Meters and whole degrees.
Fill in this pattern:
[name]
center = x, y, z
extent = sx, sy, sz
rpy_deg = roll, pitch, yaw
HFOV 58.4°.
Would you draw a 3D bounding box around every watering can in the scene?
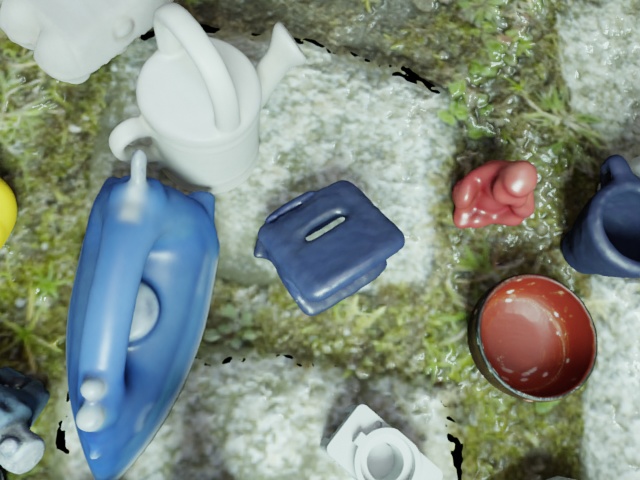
[watering can]
center = -0.094, -0.123, 0.478
extent = 0.101, 0.194, 0.173
rpy_deg = 34, 72, 3

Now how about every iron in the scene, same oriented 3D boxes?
[iron]
center = -0.151, 0.062, 0.443
extent = 0.118, 0.141, 0.258
rpy_deg = 8, 73, -6

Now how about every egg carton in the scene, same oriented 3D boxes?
[egg carton]
center = -0.222, -0.224, 0.554
extent = 0.107, 0.069, 0.150
rpy_deg = 41, 73, 5

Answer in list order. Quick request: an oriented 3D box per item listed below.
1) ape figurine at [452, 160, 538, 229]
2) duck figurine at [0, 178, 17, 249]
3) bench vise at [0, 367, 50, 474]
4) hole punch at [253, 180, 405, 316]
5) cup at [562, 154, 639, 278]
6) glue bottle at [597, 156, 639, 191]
[ape figurine]
center = 0.174, -0.048, 0.548
extent = 0.078, 0.092, 0.076
rpy_deg = 33, 72, 2
[duck figurine]
center = -0.310, -0.020, 0.473
extent = 0.077, 0.086, 0.105
rpy_deg = 41, 73, 5
[bench vise]
center = -0.282, 0.080, 0.378
extent = 0.207, 0.219, 0.121
rpy_deg = 13, 72, -4
[hole punch]
center = 0.005, 0.002, 0.510
extent = 0.109, 0.091, 0.101
rpy_deg = -32, 81, -15
[cup]
center = 0.274, -0.014, 0.551
extent = 0.092, 0.095, 0.118
rpy_deg = -5, 75, -9
[glue bottle]
center = 0.338, -0.060, 0.532
extent = 0.037, 0.173, 0.078
rpy_deg = -42, 83, -17
